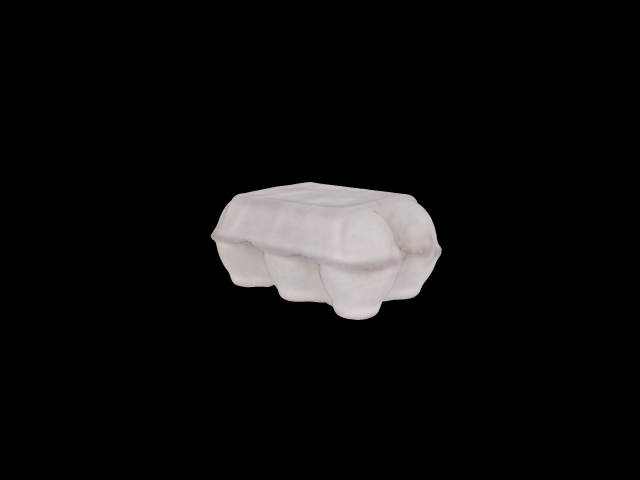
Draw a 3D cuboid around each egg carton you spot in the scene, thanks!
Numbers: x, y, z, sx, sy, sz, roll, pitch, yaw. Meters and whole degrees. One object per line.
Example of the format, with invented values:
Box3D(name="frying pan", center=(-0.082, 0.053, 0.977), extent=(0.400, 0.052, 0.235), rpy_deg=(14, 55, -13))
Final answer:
Box3D(name="egg carton", center=(0.004, 0.001, 0.400), extent=(0.149, 0.069, 0.107), rpy_deg=(11, 17, 38))
